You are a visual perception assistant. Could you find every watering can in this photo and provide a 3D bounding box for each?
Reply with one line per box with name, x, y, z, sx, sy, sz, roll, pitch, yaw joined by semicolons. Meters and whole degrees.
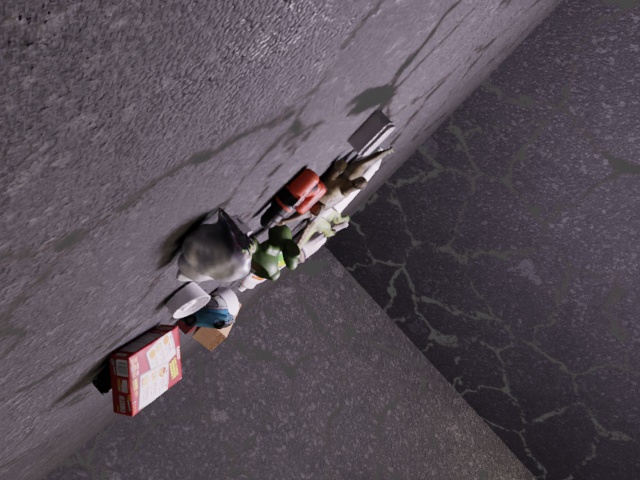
watering can;-0.030;-0.002;2.201;0.227;0.103;0.345;-42;-168;-25

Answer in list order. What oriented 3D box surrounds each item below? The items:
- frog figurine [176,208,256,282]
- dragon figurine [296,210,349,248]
frog figurine;-0.209;0.038;0.959;0.159;0.125;0.135;-34;144;9
dragon figurine;0.006;-0.100;1.978;0.416;0.123;0.237;-43;159;-23
